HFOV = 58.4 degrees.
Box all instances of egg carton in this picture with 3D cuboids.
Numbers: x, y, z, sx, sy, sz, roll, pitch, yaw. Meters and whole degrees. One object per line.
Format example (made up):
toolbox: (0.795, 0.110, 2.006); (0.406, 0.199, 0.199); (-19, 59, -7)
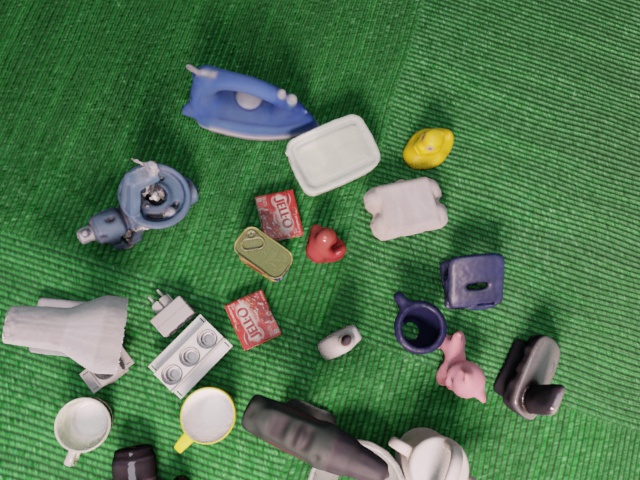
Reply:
egg carton: (0.160, -0.060, 1.072); (0.150, 0.069, 0.107); (-13, 80, -7)

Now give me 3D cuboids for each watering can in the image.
watering can: (0.197, 0.369, 0.928); (0.173, 0.194, 0.101); (7, 78, -3)

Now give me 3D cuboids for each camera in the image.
camera: (-0.283, 0.405, 0.925); (0.143, 0.100, 0.137); (-6, 79, -6)

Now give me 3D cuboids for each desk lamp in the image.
desk lamp: (-0.389, 0.145, 0.909); (0.203, 0.213, 0.118); (6, 78, -4)

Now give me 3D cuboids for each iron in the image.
iron: (-0.122, -0.261, 1.050); (0.258, 0.141, 0.119); (12, 78, -3)

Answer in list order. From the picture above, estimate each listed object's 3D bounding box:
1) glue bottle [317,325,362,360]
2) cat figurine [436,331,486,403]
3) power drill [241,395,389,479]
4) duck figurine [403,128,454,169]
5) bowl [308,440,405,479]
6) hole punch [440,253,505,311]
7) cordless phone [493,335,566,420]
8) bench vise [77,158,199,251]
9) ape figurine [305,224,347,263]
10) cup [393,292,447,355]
glue bottle: (0.038, 0.170, 0.963); (0.078, 0.173, 0.037); (-32, 83, -10)
cat figurine: (0.247, 0.220, 1.000); (0.067, 0.117, 0.128); (-7, 79, -6)
power drill: (-0.012, 0.311, 0.913); (0.229, 0.208, 0.076); (23, 78, 0)
duck figurine: (0.214, -0.185, 1.093); (0.104, 0.086, 0.077); (-29, 83, -10)
bowl: (0.057, 0.420, 0.966); (0.167, 0.074, 0.167); (1, 79, -5)
hole punch: (0.282, 0.077, 1.045); (0.108, 0.091, 0.101); (-5, 79, -6)
cordless phone: (0.384, 0.235, 0.975); (0.094, 0.185, 0.148); (25, 78, 1)
bench vise: (-0.303, -0.052, 0.953); (0.121, 0.219, 0.207); (40, 78, 4)
ape figurine: (0.010, 0.004, 1.035); (0.076, 0.092, 0.078); (-29, 82, -10)
cup: (0.161, 0.147, 1.019); (0.092, 0.095, 0.118); (-34, 84, -10)
